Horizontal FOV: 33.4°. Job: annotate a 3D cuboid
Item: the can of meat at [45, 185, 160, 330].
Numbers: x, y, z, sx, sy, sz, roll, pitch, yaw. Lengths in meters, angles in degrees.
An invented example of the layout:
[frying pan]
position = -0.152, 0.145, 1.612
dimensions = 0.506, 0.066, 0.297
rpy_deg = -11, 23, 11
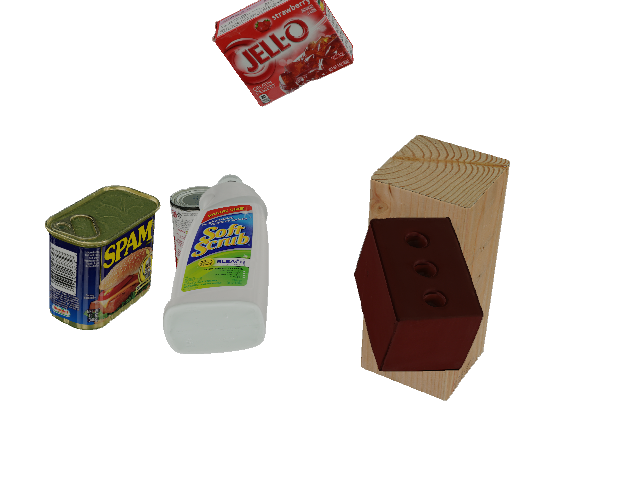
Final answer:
[can of meat]
position = -0.178, 0.014, 0.876
dimensions = 0.057, 0.084, 0.102
rpy_deg = 19, 30, 19

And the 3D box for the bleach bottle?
[bleach bottle]
position = -0.106, 0.011, 1.126
dimensions = 0.102, 0.068, 0.251
rpy_deg = -4, 37, 0

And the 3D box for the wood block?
[wood block]
position = 0.098, 0.025, 0.939
dimensions = 0.091, 0.206, 0.090
rpy_deg = 20, 39, 25

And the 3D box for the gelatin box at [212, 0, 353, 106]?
[gelatin box]
position = -0.029, -0.156, 0.843
dimensions = 0.089, 0.030, 0.073
rpy_deg = -22, -53, 19

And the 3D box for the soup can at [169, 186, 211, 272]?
[soup can]
position = -0.149, -0.008, 1.318
dimensions = 0.068, 0.102, 0.068
rpy_deg = -2, 26, 1

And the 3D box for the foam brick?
[foam brick]
position = 0.056, 0.032, 0.631
dimensions = 0.053, 0.078, 0.051
rpy_deg = -1, -41, -15
